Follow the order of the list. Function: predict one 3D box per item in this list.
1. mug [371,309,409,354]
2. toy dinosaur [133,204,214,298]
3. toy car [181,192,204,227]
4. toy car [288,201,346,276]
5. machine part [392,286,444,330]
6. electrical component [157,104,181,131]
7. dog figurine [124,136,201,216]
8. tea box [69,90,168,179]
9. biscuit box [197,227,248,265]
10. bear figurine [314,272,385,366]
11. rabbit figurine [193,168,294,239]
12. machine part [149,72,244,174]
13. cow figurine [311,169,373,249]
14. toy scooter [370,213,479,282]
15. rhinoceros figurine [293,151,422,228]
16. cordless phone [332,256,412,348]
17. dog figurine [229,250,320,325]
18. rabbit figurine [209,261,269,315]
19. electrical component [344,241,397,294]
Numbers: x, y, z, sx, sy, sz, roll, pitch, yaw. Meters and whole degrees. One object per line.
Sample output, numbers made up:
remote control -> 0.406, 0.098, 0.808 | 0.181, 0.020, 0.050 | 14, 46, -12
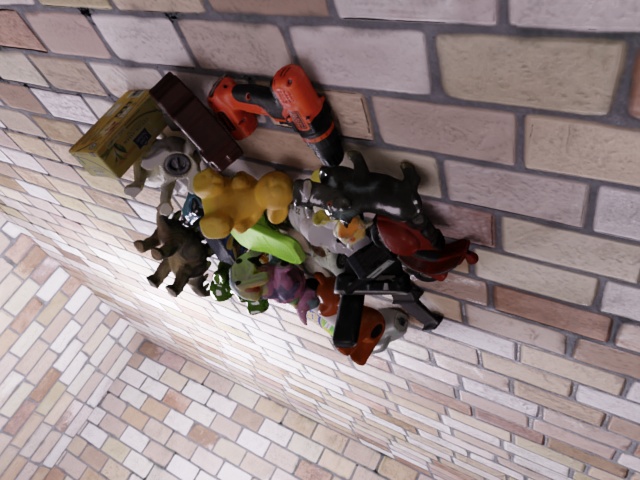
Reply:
mug -> 0.147, 0.206, 1.234 | 0.080, 0.109, 0.107 | 39, 141, -19
toy dinosaur -> -0.334, 0.046, 1.343 | 0.105, 0.198, 0.470 | 30, 148, 18
toy car -> -0.226, -0.086, 1.110 | 0.109, 0.103, 0.162 | 2, 167, -31
toy car -> -0.002, -0.003, 1.050 | 0.074, 0.056, 0.201 | 28, 159, 41
machine part -> 0.201, 0.139, 1.124 | 0.138, 0.039, 0.084 | 45, 146, -23
electrical component -> -0.254, -0.219, 0.976 | 0.063, 0.021, 0.093 | 3, 146, 22
dog figurine -> -0.301, -0.168, 1.045 | 0.172, 0.191, 0.121 | -34, 132, 13
tea box -> -0.358, -0.194, 0.979 | 0.098, 0.169, 0.068 | 11, 148, 39
biscuit box -> -0.240, -0.017, 1.298 | 0.063, 0.059, 0.202 | 20, 153, 24
bear figurine -> 0.046, 0.165, 1.196 | 0.196, 0.132, 0.120 | 32, 172, 36
rabbit figurine -> -0.114, -0.069, 0.958 | 0.173, 0.122, 0.162 | -17, 166, 25
machine part -> -0.202, -0.190, 0.873 | 0.179, 0.056, 0.179 | 48, 178, 2
cow figurine -> 0.033, -0.039, 0.883 | 0.098, 0.068, 0.167 | 35, -166, -46
toy scooter -> 0.176, 0.008, 0.873 | 0.183, 0.075, 0.135 | 42, 152, -28
rhinoceros figurine -> 0.055, -0.067, 0.795 | 0.190, 0.112, 0.073 | 7, 153, 2
cordless phone -> 0.094, 0.120, 1.009 | 0.147, 0.184, 0.088 | 0, 137, 16
dog figurine -> -0.094, 0.118, 1.254 | 0.109, 0.192, 0.219 | -117, 4, -48
rabbit figurine -> -0.225, 0.122, 1.416 | 0.170, 0.121, 0.158 | -9, 128, 21
electrical component -> 0.085, 0.045, 0.967 | 0.074, 0.119, 0.048 | 8, -134, -59
